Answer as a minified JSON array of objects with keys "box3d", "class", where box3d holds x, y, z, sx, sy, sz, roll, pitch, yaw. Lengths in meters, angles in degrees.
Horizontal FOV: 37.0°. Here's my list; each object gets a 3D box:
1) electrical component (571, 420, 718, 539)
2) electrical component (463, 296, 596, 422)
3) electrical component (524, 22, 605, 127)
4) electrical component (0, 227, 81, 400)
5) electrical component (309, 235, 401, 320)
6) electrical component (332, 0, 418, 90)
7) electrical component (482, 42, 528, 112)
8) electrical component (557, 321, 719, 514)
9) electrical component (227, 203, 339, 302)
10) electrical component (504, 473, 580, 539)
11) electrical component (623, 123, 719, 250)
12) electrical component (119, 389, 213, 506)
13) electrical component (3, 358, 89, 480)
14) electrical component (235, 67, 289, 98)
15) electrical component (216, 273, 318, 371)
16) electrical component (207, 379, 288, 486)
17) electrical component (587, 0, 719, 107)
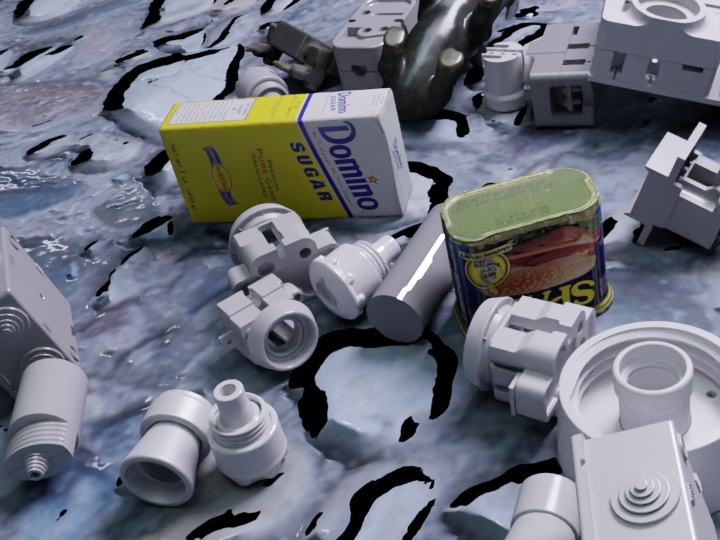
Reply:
[{"box3d":[0.134,0.128,0.482,0.048,0.099,0.099,-17,35,18],"class":"electrical component"},{"box3d":[0.097,0.048,0.630,0.057,0.058,0.078,14,46,29],"class":"electrical component"},{"box3d":[0.167,-0.160,0.877,0.056,0.050,0.089,2,40,20],"class":"electrical component"},{"box3d":[-0.236,0.030,0.733,0.048,0.099,0.099,-30,38,0],"class":"electrical component"},{"box3d":[0.000,0.000,0.729,0.062,0.048,0.048,-37,42,-23],"class":"electrical component"},{"box3d":[0.019,-0.197,0.968,0.054,0.059,0.095,6,42,25],"class":"electrical component"},{"box3d":[0.122,-0.162,0.898,0.040,0.046,0.040,-9,38,7],"class":"electrical component"},{"box3d":[0.157,0.073,0.574,0.108,0.060,0.108,-9,37,7],"class":"electrical component"},{"box3d":[-0.059,-0.011,0.758,0.078,0.058,0.057,-23,41,-11],"class":"electrical component"},{"box3d":[0.091,0.134,0.536,0.044,0.044,0.065,2,35,21],"class":"electrical component"},{"box3d":[0.216,-0.049,0.706,0.064,0.081,0.042,30,52,16],"class":"electrical component"},{"box3d":[-0.112,0.105,0.638,0.045,0.045,0.055,-1,39,17],"class":"electrical component"},{"box3d":[-0.198,0.098,0.675,0.043,0.043,0.081,-12,37,4],"class":"electrical component"},{"box3d":[-0.083,-0.153,0.959,0.043,0.043,0.062,-25,40,-13],"class":"electrical component"},{"box3d":[-0.059,0.037,0.707,0.066,0.048,0.055,-30,33,-18],"class":"electrical component"},{"box3d":[-0.068,0.091,0.625,0.043,0.062,0.043,-9,37,7],"class":"electrical component"},{"box3d":[0.277,-0.178,0.815,0.186,0.060,0.105,13,43,9],"class":"electrical component"}]
